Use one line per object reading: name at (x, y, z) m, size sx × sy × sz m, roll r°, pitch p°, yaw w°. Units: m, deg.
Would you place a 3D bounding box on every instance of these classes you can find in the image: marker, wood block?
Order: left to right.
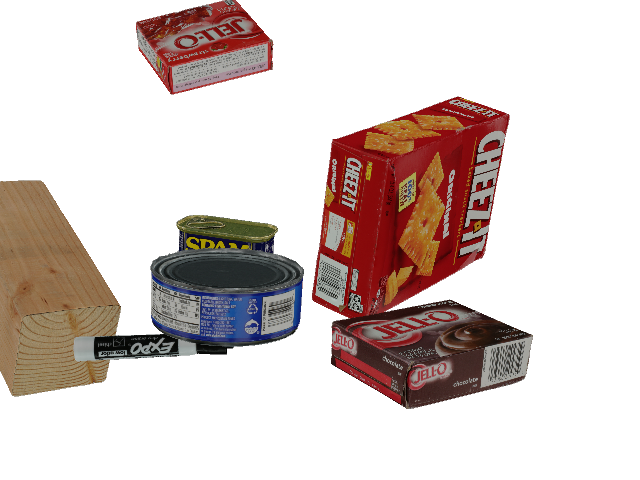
wood block at (-0.270, 0.037, 0.986) m, size 0.090 × 0.091 × 0.206 m, roll -5°, pitch 37°, yaw -34°
marker at (-0.127, 0.081, 0.818) m, size 0.121 × 0.020 × 0.020 m, roll -2°, pitch 0°, yaw -2°

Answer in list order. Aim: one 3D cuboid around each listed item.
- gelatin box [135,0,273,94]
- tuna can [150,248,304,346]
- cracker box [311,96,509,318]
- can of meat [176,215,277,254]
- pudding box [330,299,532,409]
gelatin box at (-0.091, -0.155, 0.842) m, size 0.089 × 0.030 × 0.073 m, roll -18°, pitch 45°, yaw -20°
tuna can at (-0.053, 0.031, 0.600) m, size 0.086 × 0.034 × 0.086 m, roll 3°, pitch 14°, yaw -1°
cracker box at (0.090, -0.034, 1.017) m, size 0.072 × 0.164 × 0.213 m, roll 25°, pitch 31°, yaw 32°
can of meat at (-0.099, 0.024, 1.106) m, size 0.102 × 0.084 × 0.057 m, roll 8°, pitch 16°, yaw 13°
pudding box at (0.077, 0.077, 0.750) m, size 0.113 × 0.039 × 0.090 m, roll -5°, pitch 18°, yaw -34°
